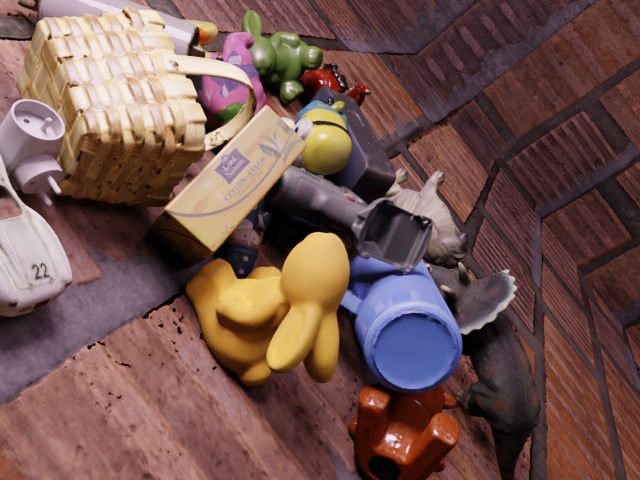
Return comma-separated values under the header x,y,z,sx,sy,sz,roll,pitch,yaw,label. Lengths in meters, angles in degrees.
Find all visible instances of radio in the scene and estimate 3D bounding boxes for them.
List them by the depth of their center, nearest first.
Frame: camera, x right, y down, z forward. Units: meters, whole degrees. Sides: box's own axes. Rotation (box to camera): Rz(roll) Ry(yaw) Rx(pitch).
x,y,z,sx,sy,sz,roll,pitch,yaw,label
0.032,-0.145,0.914,0.073,0.131,0.230,10,43,-39,radio

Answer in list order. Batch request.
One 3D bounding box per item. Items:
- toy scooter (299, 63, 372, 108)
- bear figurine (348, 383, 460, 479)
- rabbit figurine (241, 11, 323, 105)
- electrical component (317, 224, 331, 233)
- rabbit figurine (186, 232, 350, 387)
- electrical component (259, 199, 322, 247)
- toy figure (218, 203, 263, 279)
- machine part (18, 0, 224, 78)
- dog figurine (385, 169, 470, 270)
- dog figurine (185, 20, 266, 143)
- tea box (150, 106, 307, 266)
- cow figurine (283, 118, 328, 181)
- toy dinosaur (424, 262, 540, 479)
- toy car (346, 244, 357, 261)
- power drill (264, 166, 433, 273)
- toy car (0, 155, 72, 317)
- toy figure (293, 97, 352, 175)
x,y,z,sx,sy,sz,roll,pitch,yaw,label
0.034,-0.298,1.112,0.075,0.135,0.184,0,57,-55,toy scooter
0.117,0.207,0.671,0.120,0.131,0.196,23,31,17,bear figurine
-0.093,-0.344,0.987,0.159,0.121,0.170,49,25,6,rabbit figurine
-0.002,-0.003,0.841,0.063,0.021,0.094,10,49,-52,electrical component
-0.040,0.065,0.550,0.121,0.173,0.162,29,32,-44,rabbit figurine
-0.053,-0.030,0.766,0.119,0.048,0.075,13,47,-50,electrical component
-0.104,-0.019,0.674,0.064,0.057,0.154,-3,52,-11,toy figure
-0.236,-0.246,0.642,0.243,0.079,0.079,16,39,-12,machine part
0.157,-0.026,0.925,0.191,0.172,0.121,-86,162,-52,dog figurine
-0.138,-0.181,0.747,0.191,0.108,0.219,-2,70,-34,dog figurine
-0.101,-0.059,0.596,0.068,0.098,0.169,44,65,-12,tea box
-0.046,-0.115,0.838,0.167,0.068,0.098,50,36,16,cow figurine
0.270,0.206,0.817,0.192,0.131,0.405,50,22,-77,toy dinosaur
0.076,0.027,0.896,0.089,0.053,0.202,54,26,-5,toy car
0.052,-0.031,0.712,0.232,0.086,0.207,20,11,-36,power drill
-0.275,-0.031,0.423,0.201,0.056,0.073,56,28,4,toy car
0.006,-0.157,0.789,0.180,0.089,0.082,-74,160,-62,toy figure
